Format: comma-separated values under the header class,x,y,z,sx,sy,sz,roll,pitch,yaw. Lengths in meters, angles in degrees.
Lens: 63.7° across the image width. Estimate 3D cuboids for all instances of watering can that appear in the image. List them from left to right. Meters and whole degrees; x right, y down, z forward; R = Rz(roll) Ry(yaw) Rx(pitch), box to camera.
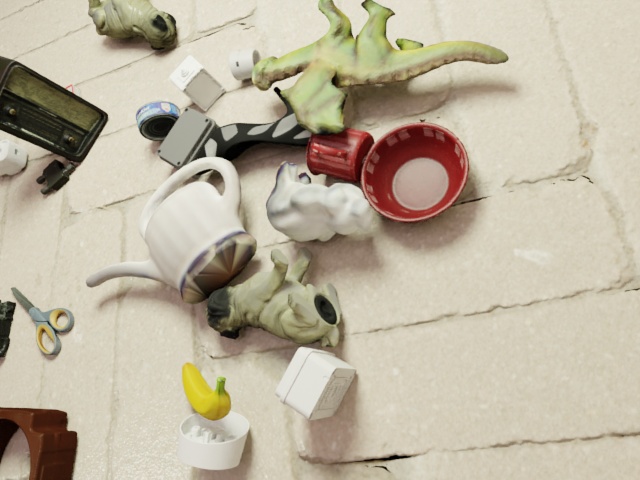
class,x,y,z,sx,sy,sz,roll,pitch,yaw
watering can,-0.247,0.018,0.880,0.227,0.346,0.103,48,9,27

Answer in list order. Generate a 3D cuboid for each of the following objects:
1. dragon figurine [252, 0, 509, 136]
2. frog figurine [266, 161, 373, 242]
class,x,y,z,sx,sy,sz,roll,pitch,yaw
dragon figurine,0.056,-0.255,0.816,0.413,0.246,0.120,23,-18,30
frog figurine,0.002,-0.039,0.776,0.161,0.124,0.134,34,-17,26
